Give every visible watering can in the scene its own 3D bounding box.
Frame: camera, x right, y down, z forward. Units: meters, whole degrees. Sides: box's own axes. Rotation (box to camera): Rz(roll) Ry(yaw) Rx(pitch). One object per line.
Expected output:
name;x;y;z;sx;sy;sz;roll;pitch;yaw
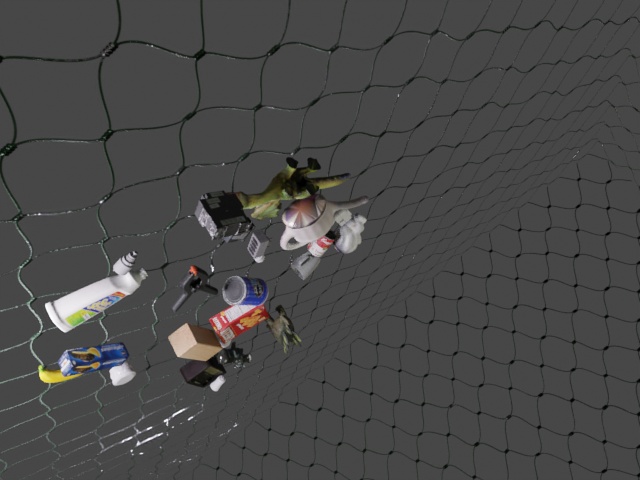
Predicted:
watering can;0.005;-0.087;1.728;0.348;0.105;0.220;-35;155;-3

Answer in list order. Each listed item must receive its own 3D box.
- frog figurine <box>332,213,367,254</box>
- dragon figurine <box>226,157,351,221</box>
frog figurine;0.123;-0.024;1.998;0.158;0.125;0.135;-31;138;15
dragon figurine;-0.103;-0.135;1.545;0.239;0.123;0.411;-33;162;38
